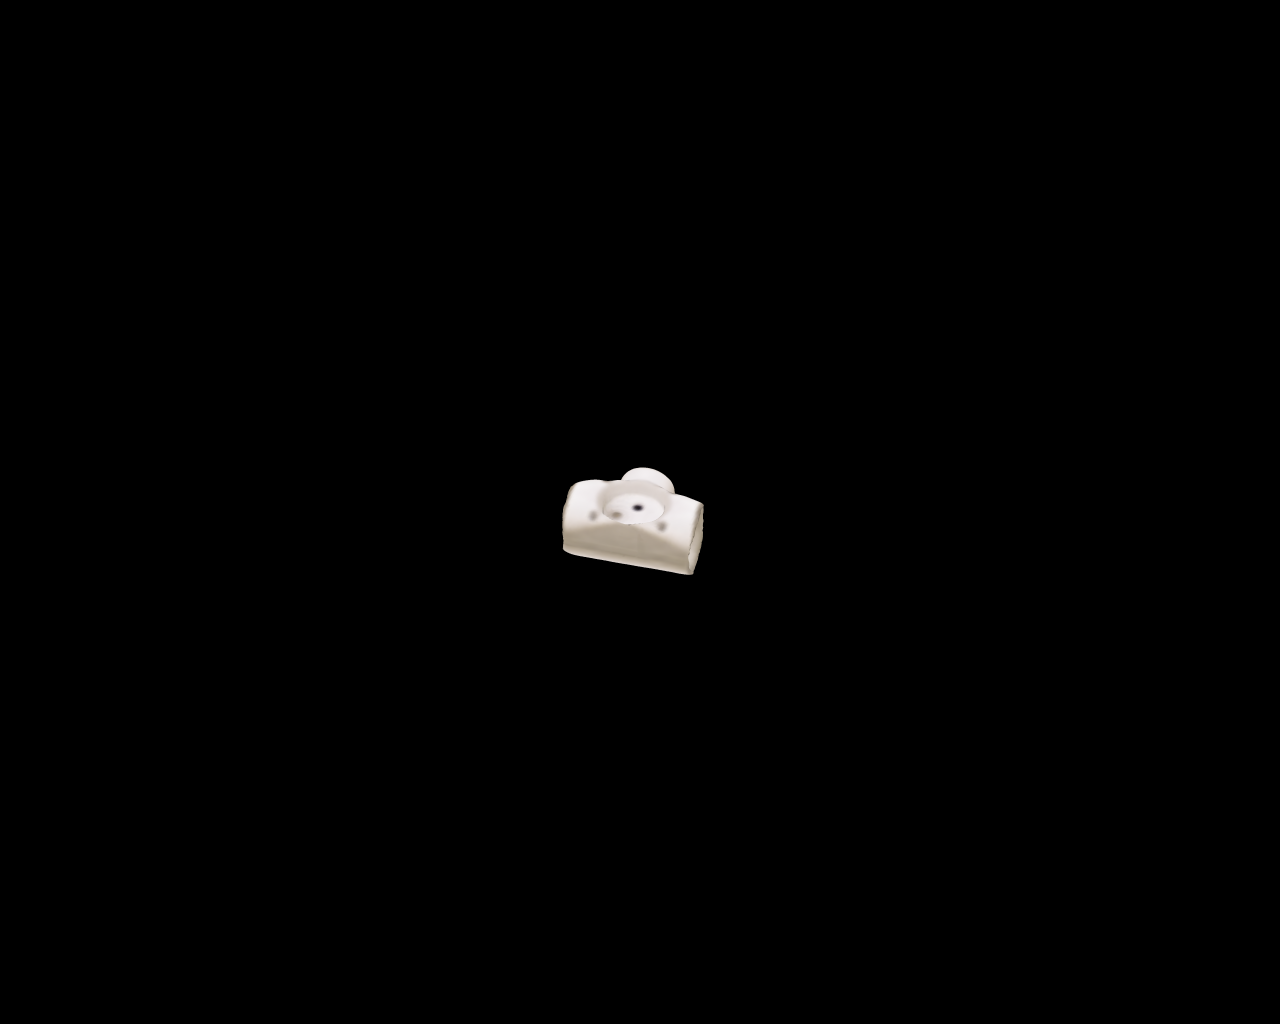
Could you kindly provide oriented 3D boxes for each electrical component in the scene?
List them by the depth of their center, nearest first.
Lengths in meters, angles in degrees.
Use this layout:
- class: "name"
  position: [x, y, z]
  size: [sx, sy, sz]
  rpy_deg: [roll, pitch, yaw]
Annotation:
- class: "electrical component"
  position: [0.001, -0.003, 0.650]
  size: [0.077, 0.044, 0.079]
  rpy_deg: [10, 43, 11]
